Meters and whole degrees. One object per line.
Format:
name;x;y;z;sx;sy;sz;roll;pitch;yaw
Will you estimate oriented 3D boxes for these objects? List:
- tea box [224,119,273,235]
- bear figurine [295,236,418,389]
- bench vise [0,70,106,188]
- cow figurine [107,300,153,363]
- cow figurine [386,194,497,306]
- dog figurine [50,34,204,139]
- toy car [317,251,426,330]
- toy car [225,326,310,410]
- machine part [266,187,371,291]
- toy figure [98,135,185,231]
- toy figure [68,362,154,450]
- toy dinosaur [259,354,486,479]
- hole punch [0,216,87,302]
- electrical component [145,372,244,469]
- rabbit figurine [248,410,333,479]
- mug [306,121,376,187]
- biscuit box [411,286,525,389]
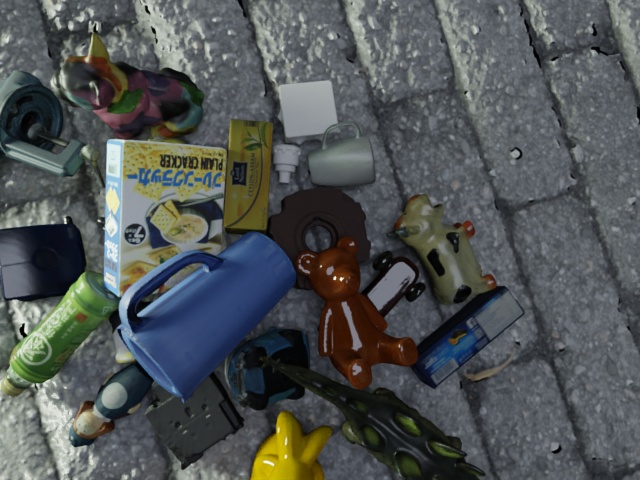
tea box;-0.114;-0.095;0.854;0.068;0.098;0.169;4;86;-8
bear figurine;0.048;0.098;0.792;0.120;0.132;0.195;-16;98;-25
bench vise;-0.443;-0.141;0.795;0.241;0.128;0.223;20;63;13
cow figurine;-0.239;0.126;0.834;0.167;0.068;0.098;-16;81;-10
cow figurine;0.195;0.015;0.892;0.127;0.085;0.194;-24;92;-11
dog figurine;-0.272;-0.218;0.785;0.192;0.219;0.108;-4;89;-7
toy car;0.082;0.110;0.877;0.089;0.053;0.202;41;93;-4
toy car;-0.090;0.195;0.822;0.103;0.161;0.109;-2;94;36
machine part;-0.002;-0.003;0.880;0.179;0.056;0.179;1;84;-8
toy figure;-0.266;-0.080;0.842;0.089;0.082;0.180;35;73;-23
toy figure;-0.325;0.254;0.816;0.154;0.057;0.064;-45;53;-8
toy dinosaur;0.110;0.284;0.796;0.471;0.198;0.105;29;79;-5
hole punch;-0.419;0.033;0.809;0.116;0.092;0.142;-10;83;-12
electrical component;-0.198;0.262;0.829;0.115;0.058;0.134;-35;90;-11
rabbit figurine;-0.037;0.341;0.785;0.122;0.173;0.162;22;87;-1
mug;0.031;-0.134;0.876;0.107;0.081;0.109;-12;123;0
biscuit box;0.238;0.158;0.891;0.203;0.063;0.059;-36;91;-8
